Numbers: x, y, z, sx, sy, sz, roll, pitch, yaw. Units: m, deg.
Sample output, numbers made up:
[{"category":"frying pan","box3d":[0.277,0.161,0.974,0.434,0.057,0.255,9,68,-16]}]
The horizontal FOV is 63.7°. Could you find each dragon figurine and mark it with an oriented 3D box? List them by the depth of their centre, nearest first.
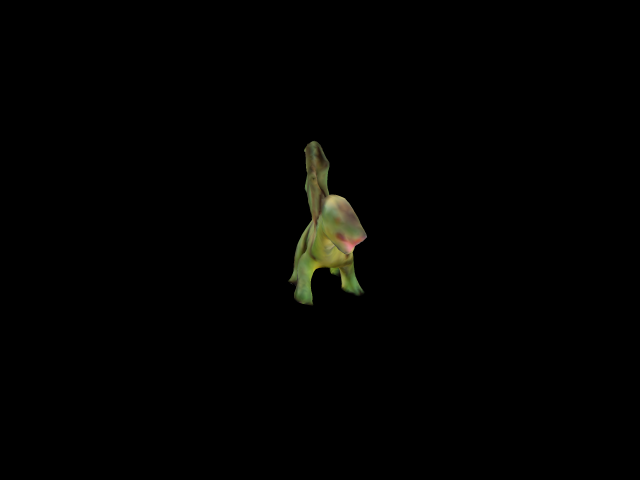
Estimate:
[{"category":"dragon figurine","box3d":[0.003,-0.043,0.850,0.122,0.239,0.416,-3,18,-11]}]
